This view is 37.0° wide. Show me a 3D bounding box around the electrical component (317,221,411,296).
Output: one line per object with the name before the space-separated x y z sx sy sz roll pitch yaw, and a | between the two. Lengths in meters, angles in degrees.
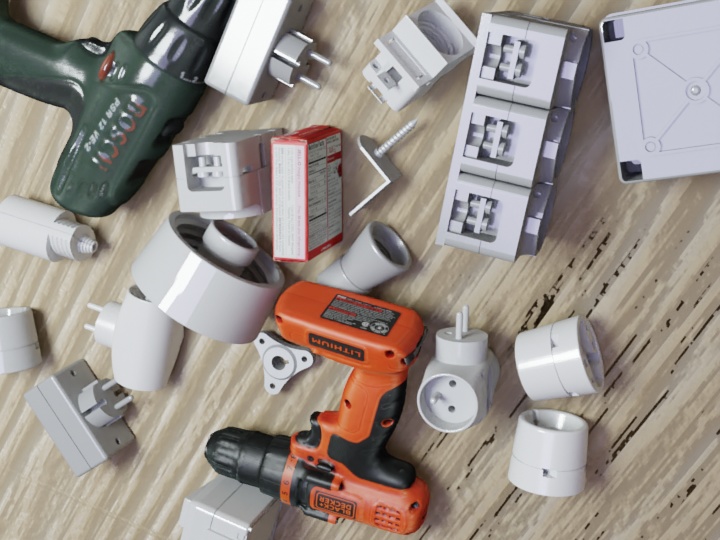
electrical component | 0.000 0.000 0.795 0.065 0.044 0.044 -39 89 28

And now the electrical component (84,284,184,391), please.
electrical component | -0.187 0.048 0.869 0.079 0.044 0.077 18 109 14

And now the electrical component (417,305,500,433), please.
electrical component | 0.072 0.065 0.766 0.043 0.077 0.079 5 105 18

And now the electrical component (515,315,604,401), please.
electrical component | 0.140 0.063 0.756 0.047 0.055 0.055 -15 98 26

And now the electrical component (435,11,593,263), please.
electrical component | 0.104 -0.089 0.708 0.062 0.089 0.150 15 108 15

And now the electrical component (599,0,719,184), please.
electrical component | 0.214 -0.116 0.682 0.109 0.056 0.108 -6 102 20

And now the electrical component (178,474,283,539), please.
electrical component | -0.107 0.203 0.853 0.061 0.096 0.061 21 109 13

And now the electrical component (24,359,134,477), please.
electrical component | -0.221 0.114 0.896 0.076 0.047 0.083 -32 92 23

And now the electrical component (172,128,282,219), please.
electrical component | -0.092 -0.069 0.781 0.050 0.089 0.055 0 104 19

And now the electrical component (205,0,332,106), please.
electrical component | -0.056 -0.156 0.770 0.076 0.047 0.083 30 111 9

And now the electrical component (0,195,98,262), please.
electrical component | -0.250 -0.030 0.871 0.081 0.043 0.043 17 109 14

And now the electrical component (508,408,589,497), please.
electrical component | 0.137 0.130 0.774 0.055 0.055 0.047 9 103 17

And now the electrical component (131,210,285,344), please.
electrical component | -0.107 -0.002 0.797 0.108 0.108 0.060 36 106 7

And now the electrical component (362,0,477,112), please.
electrical component | 0.039 -0.144 0.729 0.042 0.081 0.064 51 136 1

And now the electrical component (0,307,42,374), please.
electrical component | -0.299 0.059 0.906 0.055 0.055 0.047 -2 99 19
